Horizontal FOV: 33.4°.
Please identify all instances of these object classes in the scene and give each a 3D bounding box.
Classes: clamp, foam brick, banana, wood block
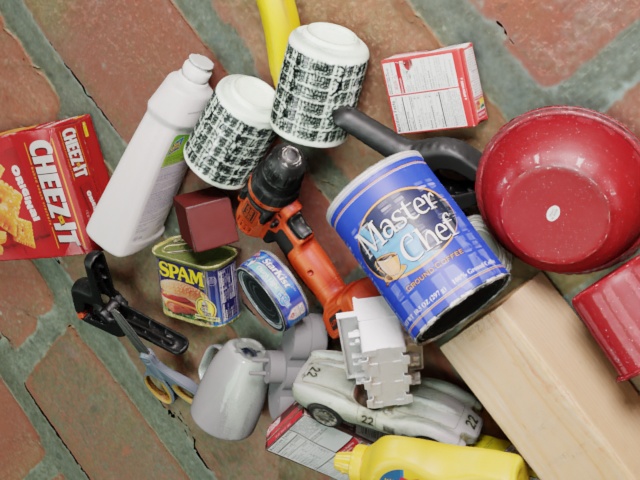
[{"bbox_3d":[0.088,-0.074,1.002,0.172,0.039,0.120,2,138,24],"label":"clamp"},{"bbox_3d":[-0.126,-0.024,1.177,0.078,0.051,0.053,-145,42,-68],"label":"foam brick"},{"bbox_3d":[-0.250,0.089,1.322,0.164,0.036,0.210,46,154,-11],"label":"clamp"},{"bbox_3d":[-0.055,-0.242,1.062,0.070,0.037,0.198,-17,98,58],"label":"banana"},{"bbox_3d":[0.221,0.146,0.988,0.206,0.090,0.090,53,132,6],"label":"wood block"}]

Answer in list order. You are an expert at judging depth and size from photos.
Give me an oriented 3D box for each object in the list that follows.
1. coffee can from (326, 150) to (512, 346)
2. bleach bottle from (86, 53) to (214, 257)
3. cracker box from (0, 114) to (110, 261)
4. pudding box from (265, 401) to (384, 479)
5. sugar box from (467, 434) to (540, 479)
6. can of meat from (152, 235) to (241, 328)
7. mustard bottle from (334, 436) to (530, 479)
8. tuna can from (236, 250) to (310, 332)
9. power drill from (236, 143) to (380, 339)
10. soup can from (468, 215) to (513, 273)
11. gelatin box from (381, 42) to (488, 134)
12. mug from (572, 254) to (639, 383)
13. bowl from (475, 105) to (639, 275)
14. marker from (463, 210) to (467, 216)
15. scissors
[{"bbox_3d":[0.086,0.007,0.936,0.140,0.102,0.103,55,132,17],"label":"coffee can"},{"bbox_3d":[-0.176,-0.098,1.187,0.068,0.102,0.251,37,122,9],"label":"bleach bottle"},{"bbox_3d":[-0.360,-0.060,1.348,0.214,0.072,0.164,-4,108,37],"label":"cracker box"},{"bbox_3d":[0.009,0.219,1.180,0.113,0.039,0.090,28,133,-17],"label":"pudding box"},{"bbox_3d":[0.176,0.250,1.099,0.177,0.048,0.093,12,117,37],"label":"sugar box"},{"bbox_3d":[-0.142,0.049,1.243,0.102,0.057,0.084,14,120,33],"label":"can of meat"},{"bbox_3d":[0.104,0.231,1.042,0.192,0.058,0.096,6,142,23],"label":"mustard bottle"},{"bbox_3d":[-0.050,0.054,1.123,0.086,0.033,0.086,46,159,23],"label":"tuna can"},{"bbox_3d":[-0.007,0.001,1.084,0.188,0.057,0.185,53,158,6],"label":"power drill"},{"bbox_3d":[0.126,0.028,1.022,0.102,0.068,0.068,-38,85,41],"label":"soup can"},{"bbox_3d":[0.105,-0.139,0.989,0.089,0.030,0.073,-2,109,38],"label":"gelatin box"},{"bbox_3d":[0.281,0.057,0.913,0.117,0.093,0.081,-35,81,11],"label":"mug"},{"bbox_3d":[0.207,-0.031,0.919,0.162,0.055,0.162,10,118,19],"label":"bowl"},{"bbox_3d":[0.090,-0.025,1.057,0.121,0.020,0.020,3,112,36],"label":"marker"},{"bbox_3d":[-0.191,0.152,1.298,0.096,0.016,0.202,17,147,16],"label":"scissors"}]
